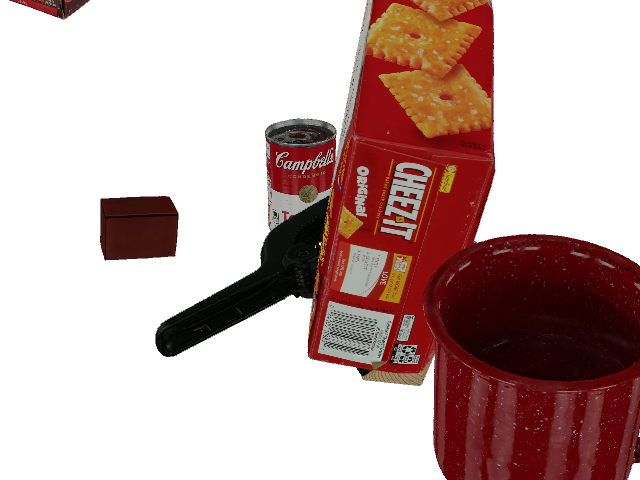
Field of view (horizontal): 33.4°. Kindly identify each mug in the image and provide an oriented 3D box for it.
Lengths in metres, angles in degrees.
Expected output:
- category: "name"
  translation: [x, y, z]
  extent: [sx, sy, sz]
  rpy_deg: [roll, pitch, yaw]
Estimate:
- category: "mug"
  translation: [0.098, 0.058, 0.419]
  extent: [0.117, 0.081, 0.093]
  rpy_deg: [7, 36, 14]

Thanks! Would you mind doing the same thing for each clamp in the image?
- category: "clamp"
  translation: [-0.020, 0.026, 0.795]
  extent: [0.165, 0.036, 0.209]
  rpy_deg: [0, 33, 16]

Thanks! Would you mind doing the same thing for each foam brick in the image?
- category: "foam brick"
  translation: [-0.195, -0.014, 1.144]
  extent: [0.078, 0.051, 0.053]
  rpy_deg: [-3, 24, -16]

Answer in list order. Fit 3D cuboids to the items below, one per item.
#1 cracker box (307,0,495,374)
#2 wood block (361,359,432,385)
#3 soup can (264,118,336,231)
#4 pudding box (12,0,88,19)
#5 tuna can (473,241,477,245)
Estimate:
- category: "cracker box"
  translation: [0.048, -0.060, 0.582]
  extent: [0.072, 0.213, 0.164]
  rpy_deg: [10, -44, 0]
- category: "wood block"
  translation: [0.128, 0.131, 1.600]
  extent: [0.091, 0.090, 0.205]
  rpy_deg: [4, 19, 15]
- category: "soup can"
  translation: [-0.019, -0.058, 1.029]
  extent: [0.068, 0.102, 0.068]
  rpy_deg: [0, 27, 0]
- category: "pudding box"
  translation: [-0.204, -0.215, 0.799]
  extent: [0.090, 0.039, 0.113]
  rpy_deg: [21, 37, 7]
- category: "tuna can"
  translation: [0.181, 0.038, 1.289]
  extent: [0.033, 0.086, 0.086]
  rpy_deg: [-38, 13, -17]
